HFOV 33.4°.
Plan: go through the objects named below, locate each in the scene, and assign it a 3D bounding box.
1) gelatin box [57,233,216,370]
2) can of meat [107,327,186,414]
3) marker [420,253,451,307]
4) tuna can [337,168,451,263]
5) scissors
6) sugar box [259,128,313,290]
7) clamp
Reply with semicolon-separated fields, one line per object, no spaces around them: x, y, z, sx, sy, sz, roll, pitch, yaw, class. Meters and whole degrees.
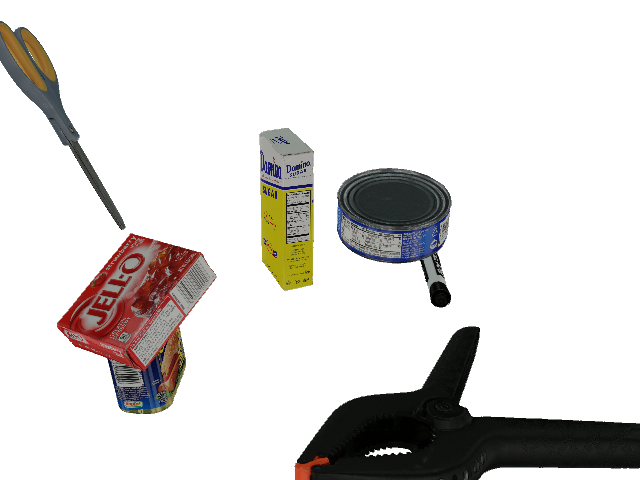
-0.127;0.041;0.734;0.073;0.089;0.030;13;-34;38;gelatin box
-0.163;0.101;0.999;0.057;0.084;0.102;-3;25;8;can of meat
0.108;0.034;1.018;0.020;0.020;0.121;0;20;0;marker
0.055;-0.019;0.808;0.086;0.034;0.086;1;34;-1;tuna can
-0.224;-0.108;0.937;0.016;0.201;0.096;-27;26;9;scissors
-0.042;-0.038;1.292;0.048;0.176;0.093;-11;26;-18;sugar box
0.069;0.107;0.627;0.209;0.036;0.165;-10;24;-27;clamp
